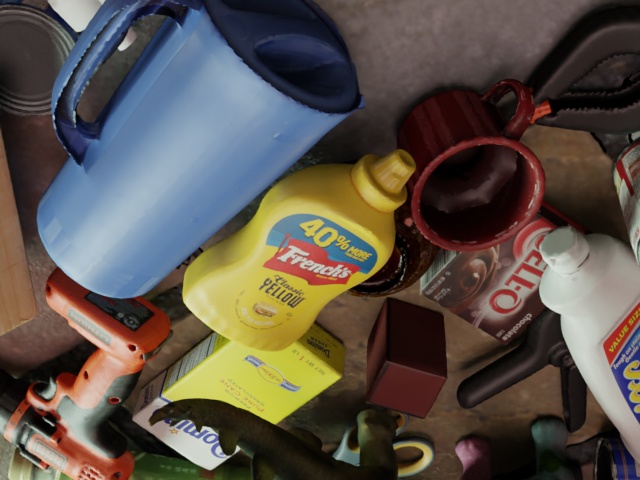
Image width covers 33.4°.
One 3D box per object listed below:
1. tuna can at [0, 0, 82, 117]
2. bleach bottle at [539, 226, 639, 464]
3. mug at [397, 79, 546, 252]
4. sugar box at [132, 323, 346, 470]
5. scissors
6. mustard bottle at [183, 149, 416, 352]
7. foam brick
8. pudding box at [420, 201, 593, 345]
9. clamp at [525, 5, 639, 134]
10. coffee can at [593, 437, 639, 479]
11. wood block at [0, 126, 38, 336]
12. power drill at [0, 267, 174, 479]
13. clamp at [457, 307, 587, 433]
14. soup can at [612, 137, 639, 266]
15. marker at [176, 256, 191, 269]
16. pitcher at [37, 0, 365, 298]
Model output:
[{"bbox_3d":[-0.206,-0.132,0.753,0.086,0.033,0.086,2,125,3],"label":"tuna can"},{"bbox_3d":[0.230,0.079,0.811,0.102,0.068,0.250,-39,126,8],"label":"bleach bottle"},{"bbox_3d":[0.106,-0.061,0.741,0.093,0.081,0.117,19,121,-23],"label":"mug"},{"bbox_3d":[-0.072,0.124,0.918,0.093,0.048,0.176,39,119,-20],"label":"sugar box"},{"bbox_3d":[0.026,0.218,0.995,0.096,0.016,0.202,32,122,-17],"label":"scissors"},{"bbox_3d":[-0.005,0.001,0.741,0.096,0.058,0.192,32,125,-25],"label":"mustard bottle"},{"bbox_3d":[0.069,0.096,0.867,0.051,0.078,0.053,16,127,-8],"label":"foam brick"},{"bbox_3d":[0.145,0.018,0.827,0.090,0.039,0.114,31,122,-17],"label":"pudding box"},{"bbox_3d":[0.243,-0.119,0.723,0.210,0.036,0.164,-25,121,20],"label":"clamp"},{"bbox_3d":[0.315,0.222,0.919,0.140,0.102,0.103,0,125,5],"label":"coffee can"},{"bbox_3d":[-0.279,-0.022,0.776,0.090,0.090,0.206,35,139,34],"label":"wood block"},{"bbox_3d":[-0.217,0.109,0.900,0.184,0.057,0.188,31,122,5],"label":"power drill"},{"bbox_3d":[0.204,0.094,0.878,0.120,0.039,0.172,20,124,-26],"label":"clamp"},{"bbox_3d":[0.248,-0.022,0.751,0.068,0.102,0.068,2,125,3],"label":"soup can"},{"bbox_3d":[-0.161,-0.004,0.850,0.121,0.020,0.020,21,124,-10],"label":"marker"},{"bbox_3d":[-0.101,-0.070,0.732,0.149,0.144,0.243,48,122,1],"label":"pitcher"}]
